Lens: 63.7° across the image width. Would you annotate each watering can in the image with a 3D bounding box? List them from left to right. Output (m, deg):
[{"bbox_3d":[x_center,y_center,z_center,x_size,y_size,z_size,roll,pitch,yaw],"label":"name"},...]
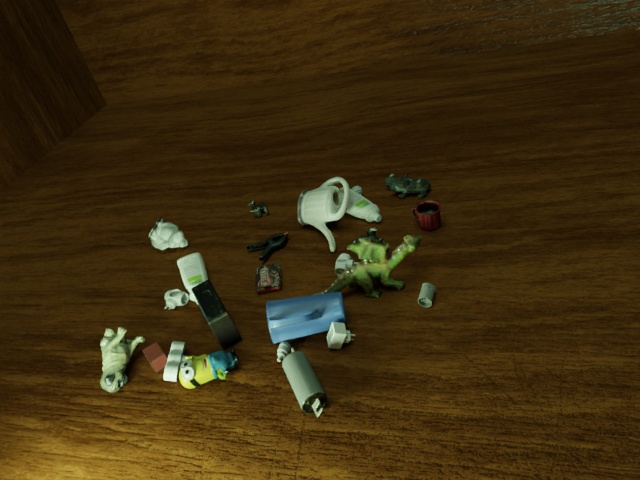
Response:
[{"bbox_3d":[0.006,-0.103,2.041,0.223,0.102,0.355,-8,55,32],"label":"watering can"}]

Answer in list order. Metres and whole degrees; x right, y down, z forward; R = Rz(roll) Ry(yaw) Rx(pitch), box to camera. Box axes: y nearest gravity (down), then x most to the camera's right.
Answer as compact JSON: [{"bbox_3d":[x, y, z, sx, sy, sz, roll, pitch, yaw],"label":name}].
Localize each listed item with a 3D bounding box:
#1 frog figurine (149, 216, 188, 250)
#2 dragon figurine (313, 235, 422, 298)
[{"bbox_3d":[-0.635,-0.008,2.193,0.159,0.120,0.140,25,31,-4],"label":"frog figurine"},{"bbox_3d":[0.141,0.076,1.660,0.411,0.237,0.125,-16,40,-4],"label":"dragon figurine"}]
